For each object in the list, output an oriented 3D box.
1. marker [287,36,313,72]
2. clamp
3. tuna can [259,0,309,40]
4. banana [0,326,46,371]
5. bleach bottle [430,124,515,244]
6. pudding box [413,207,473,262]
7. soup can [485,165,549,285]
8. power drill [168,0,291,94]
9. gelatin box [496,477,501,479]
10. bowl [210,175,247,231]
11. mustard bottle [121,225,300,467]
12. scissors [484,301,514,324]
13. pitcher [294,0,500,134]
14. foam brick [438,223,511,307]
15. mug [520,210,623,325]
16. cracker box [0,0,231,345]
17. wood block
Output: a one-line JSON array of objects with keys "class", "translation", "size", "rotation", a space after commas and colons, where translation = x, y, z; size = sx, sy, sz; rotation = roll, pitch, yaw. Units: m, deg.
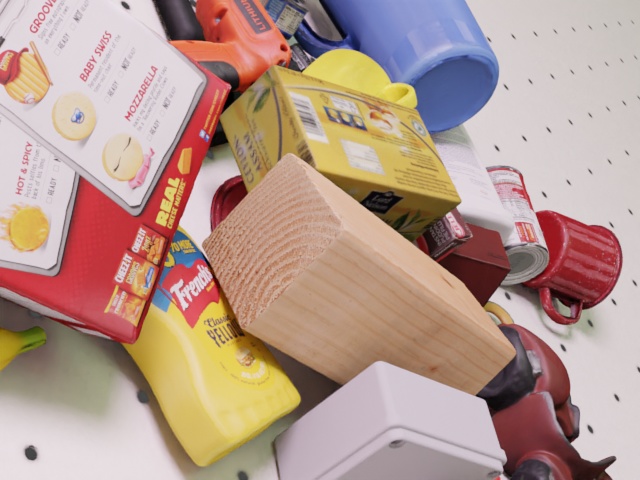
[{"class": "marker", "translation": [-0.002, -0.145, 1.011], "size": [0.121, 0.020, 0.020], "rotation": [54, 32, 5]}, {"class": "clamp", "translation": [-0.096, -0.146, 0.877], "size": [0.164, 0.036, 0.210], "rotation": [39, 31, -15]}, {"class": "tuna can", "translation": [-0.055, -0.218, 0.973], "size": [0.086, 0.034, 0.086], "rotation": [31, 10, -7]}, {"class": "banana", "translation": [-0.233, 0.019, 0.546], "size": [0.197, 0.037, 0.069], "rotation": [40, 16, -19]}, {"class": "bleach bottle", "translation": [0.108, -0.100, 1.057], "size": [0.102, 0.068, 0.251], "rotation": [13, 45, -29]}, {"class": "pudding box", "translation": [0.063, -0.024, 0.903], "size": [0.039, 0.090, 0.113], "rotation": [-2, 59, -54]}, {"class": "soup can", "translation": [0.183, -0.015, 1.063], "size": [0.068, 0.069, 0.102], "rotation": [23, 42, -37]}, {"class": "power drill", "translation": [-0.129, -0.150, 0.782], "size": [0.187, 0.057, 0.184], "rotation": [-17, 66, -35]}, {"class": "gelatin box", "translation": [0.089, 0.163, 0.803], "size": [0.089, 0.030, 0.073], "rotation": [-4, 60, -52]}, {"class": "bowl", "translation": [-0.005, 0.001, 0.825], "size": [0.162, 0.055, 0.162], "rotation": [31, 37, -27]}, {"class": "mustard bottle", "translation": [-0.093, 0.042, 0.670], "size": [0.192, 0.058, 0.096], "rotation": [55, 28, 8]}, {"class": "scissors", "translation": [0.125, 0.084, 0.938], "size": [0.096, 0.016, 0.201], "rotation": [41, 32, -5]}, {"class": "pitcher", "translation": [0.066, -0.215, 1.025], "size": [0.144, 0.149, 0.243], "rotation": [16, 39, -41]}, {"class": "foam brick", "translation": [0.120, 0.018, 0.947], "size": [0.078, 0.051, 0.053], "rotation": [16, 38, -20]}, {"class": "mug", "translation": [0.246, 0.029, 1.090], "size": [0.081, 0.093, 0.117], "rotation": [19, 69, -33]}, {"class": "cracker box", "translation": [-0.163, -0.060, 0.553], "size": [0.213, 0.072, 0.164], "rotation": [32, 70, -42]}, {"class": "wood block", "translation": [0.031, 0.042, 0.724], "size": [0.205, 0.090, 0.091], "rotation": [35, 15, -41]}]
